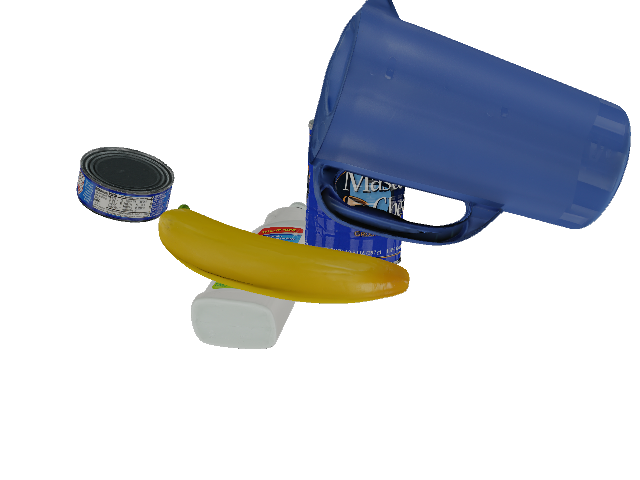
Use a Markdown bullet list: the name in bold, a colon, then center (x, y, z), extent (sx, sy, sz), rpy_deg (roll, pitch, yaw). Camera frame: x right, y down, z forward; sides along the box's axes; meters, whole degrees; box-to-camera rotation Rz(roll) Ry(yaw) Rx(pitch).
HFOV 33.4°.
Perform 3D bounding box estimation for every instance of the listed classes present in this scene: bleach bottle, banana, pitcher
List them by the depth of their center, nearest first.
- **banana**: center (-0.040, 0.007, 0.701), extent (0.198, 0.037, 0.069), rpy_deg (18, 36, 31)
- **pitcher**: center (0.115, -0.082, 0.860), extent (0.242, 0.149, 0.145), rpy_deg (17, 40, -8)
- **bleach bottle**: center (-0.065, 0.028, 1.263), extent (0.103, 0.068, 0.250), rpy_deg (4, 33, 13)

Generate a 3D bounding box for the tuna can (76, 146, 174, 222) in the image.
- **tuna can**: center (-0.179, -0.051, 0.978), extent (0.086, 0.034, 0.086), rpy_deg (13, 28, -7)

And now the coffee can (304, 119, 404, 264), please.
- **coffee can**: center (0.036, -0.051, 1.095), extent (0.103, 0.140, 0.103), rpy_deg (3, 13, -1)
